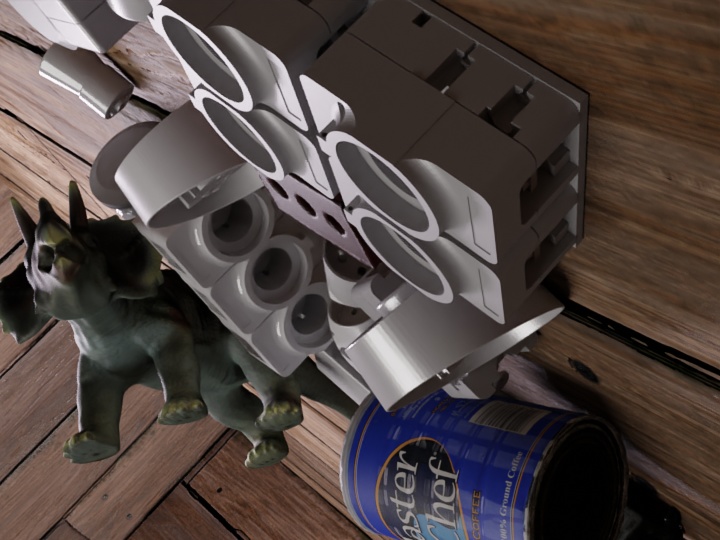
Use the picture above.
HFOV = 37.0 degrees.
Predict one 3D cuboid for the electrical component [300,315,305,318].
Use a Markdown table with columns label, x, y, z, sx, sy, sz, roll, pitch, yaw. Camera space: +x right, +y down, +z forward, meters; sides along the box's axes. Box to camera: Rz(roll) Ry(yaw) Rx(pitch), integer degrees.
| label | x | y | z | sx | sy | sz | roll | pitch | yaw |
| --- | --- | --- | --- | --- | --- | --- | --- | --- | --- |
| electrical component | -0.059 | 0.019 | 0.871 | 0.055 | 0.048 | 0.066 | 59 | 161 | 9 |

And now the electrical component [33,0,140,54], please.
| label | x | y | z | sx | sy | sz | roll | pitch | yaw |
| --- | --- | --- | --- | --- | --- | --- | --- | --- | --- |
| electrical component | -0.134 | -0.157 | 0.523 | 0.047 | 0.065 | 0.076 | 26 | 158 | 52 |

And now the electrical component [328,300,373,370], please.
| label | x | y | z | sx | sy | sz | roll | pitch | yaw |
| --- | --- | --- | --- | --- | --- | --- | --- | --- | --- |
| electrical component | 0.024 | 0.052 | 0.759 | 0.079 | 0.043 | 0.077 | 19 | 149 | 39 |

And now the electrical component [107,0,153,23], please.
| label | x | y | z | sx | sy | sz | roll | pitch | yaw |
| --- | --- | --- | --- | --- | --- | --- | --- | --- | --- |
| electrical component | -0.094 | -0.145 | 0.472 | 0.055 | 0.055 | 0.047 | 36 | 161 | 29 |

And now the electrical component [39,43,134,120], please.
| label | x | y | z | sx | sy | sz | roll | pitch | yaw |
| --- | --- | --- | --- | --- | --- | --- | --- | --- | --- |
| electrical component | -0.208 | -0.147 | 0.829 | 0.065 | 0.044 | 0.044 | 39 | 167 | 0 |

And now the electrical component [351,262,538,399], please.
| label | x | y | z | sx | sy | sz | roll | pitch | yaw |
| --- | --- | --- | --- | --- | --- | --- | --- | --- | --- |
| electrical component | 0.045 | 0.026 | 0.602 | 0.089 | 0.050 | 0.056 | 45 | 166 | -6 |

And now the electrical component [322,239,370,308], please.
| label | x | y | z | sx | sy | sz | roll | pitch | yaw |
| --- | --- | --- | --- | --- | --- | --- | --- | --- | --- |
| electrical component | 0.000 | 0.000 | 0.669 | 0.043 | 0.043 | 0.081 | 40 | 166 | 13 |

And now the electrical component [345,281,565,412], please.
| label | x | y | z | sx | sy | sz | roll | pitch | yaw |
| --- | --- | --- | --- | --- | --- | --- | --- | --- | --- |
| electrical component | 0.044 | 0.029 | 0.523 | 0.064 | 0.099 | 0.099 | 49 | 167 | 2 |

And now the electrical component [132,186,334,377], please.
| label | x | y | z | sx | sy | sz | roll | pitch | yaw |
| --- | --- | --- | --- | --- | --- | --- | --- | --- | --- |
| electrical component | -0.072 | -0.007 | 0.758 | 0.062 | 0.089 | 0.150 | 27 | 159 | 51 |

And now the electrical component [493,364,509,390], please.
| label | x | y | z | sx | sy | sz | roll | pitch | yaw |
| --- | --- | --- | --- | --- | --- | --- | --- | --- | --- |
| electrical component | 0.057 | 0.050 | 0.661 | 0.078 | 0.040 | 0.040 | 31 | 162 | 35 |

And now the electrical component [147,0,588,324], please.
| label | x | y | z | sx | sy | sz | roll | pitch | yaw |
| --- | --- | --- | --- | --- | --- | --- | --- | --- | --- |
| electrical component | -0.003 | -0.065 | 0.437 | 0.186 | 0.060 | 0.105 | 37 | 166 | 24 |

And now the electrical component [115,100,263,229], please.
| label | x | y | z | sx | sy | sz | roll | pitch | yaw |
| --- | --- | --- | --- | --- | --- | --- | --- | --- | --- |
| electrical component | -0.093 | -0.062 | 0.641 | 0.064 | 0.099 | 0.099 | 49 | 167 | 1 |

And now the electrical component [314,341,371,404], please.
| label | x | y | z | sx | sy | sz | roll | pitch | yaw |
| --- | --- | --- | --- | --- | --- | --- | --- | --- | --- |
| electrical component | 0.011 | 0.080 | 0.871 | 0.100 | 0.048 | 0.099 | 40 | 166 | 13 |

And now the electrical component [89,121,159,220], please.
| label | x | y | z | sx | sy | sz | roll | pitch | yaw |
| --- | --- | --- | --- | --- | --- | --- | --- | --- | --- |
| electrical component | -0.172 | -0.075 | 0.863 | 0.080 | 0.080 | 0.051 | 33 | 168 | 38 |

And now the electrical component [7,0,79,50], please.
| label | x | y | z | sx | sy | sz | roll | pitch | yaw |
| --- | --- | --- | --- | --- | --- | --- | --- | --- | --- |
| electrical component | -0.184 | -0.176 | 0.644 | 0.080 | 0.051 | 0.080 | 41 | 166 | 12 |
